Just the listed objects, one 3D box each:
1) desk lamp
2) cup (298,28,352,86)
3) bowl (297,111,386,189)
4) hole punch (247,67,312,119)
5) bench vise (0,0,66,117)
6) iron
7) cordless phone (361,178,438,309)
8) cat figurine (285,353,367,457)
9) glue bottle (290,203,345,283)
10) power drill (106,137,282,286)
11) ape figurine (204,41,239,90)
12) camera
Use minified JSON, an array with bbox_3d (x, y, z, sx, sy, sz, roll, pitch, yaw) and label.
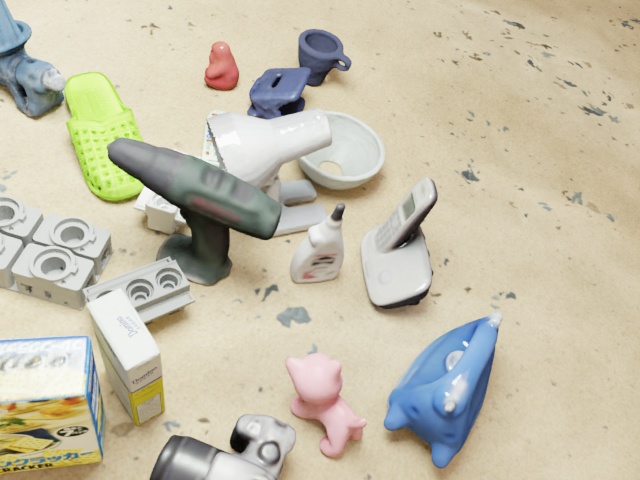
[{"bbox_3d":[-0.073,-0.106,0.866,0.204,0.213,0.117,-12,58,-24],"label":"desk lamp"},{"bbox_3d":[0.005,-0.353,1.148,0.117,0.095,0.092,32,52,8],"label":"cup"},{"bbox_3d":[0.027,-0.146,1.014,0.167,0.074,0.167,8,53,-11],"label":"bowl"},{"bbox_3d":[-0.077,-0.278,1.070,0.101,0.091,0.109,21,51,-1],"label":"hole punch"},{"bbox_3d":[-0.483,-0.320,0.897,0.207,0.219,0.121,18,51,-3],"label":"bench vise"},{"bbox_3d":[0.198,0.171,0.787,0.118,0.141,0.259,35,52,10],"label":"iron"},{"bbox_3d":[0.132,0.007,0.861,0.094,0.185,0.147,1,54,-16],"label":"cordless phone"},{"bbox_3d":[0.010,0.197,0.726,0.067,0.117,0.127,-33,69,-33],"label":"cat figurine"},{"bbox_3d":[0.008,0.003,0.834,0.078,0.173,0.037,-8,57,-22],"label":"glue bottle"},{"bbox_3d":[-0.173,-0.031,0.782,0.229,0.208,0.075,16,51,-5],"label":"power drill"},{"bbox_3d":[-0.187,-0.334,1.078,0.076,0.092,0.078,31,52,8],"label":"ape figurine"},{"bbox_3d":[-0.112,0.259,0.654,0.137,0.101,0.143,23,51,1],"label":"camera"}]
